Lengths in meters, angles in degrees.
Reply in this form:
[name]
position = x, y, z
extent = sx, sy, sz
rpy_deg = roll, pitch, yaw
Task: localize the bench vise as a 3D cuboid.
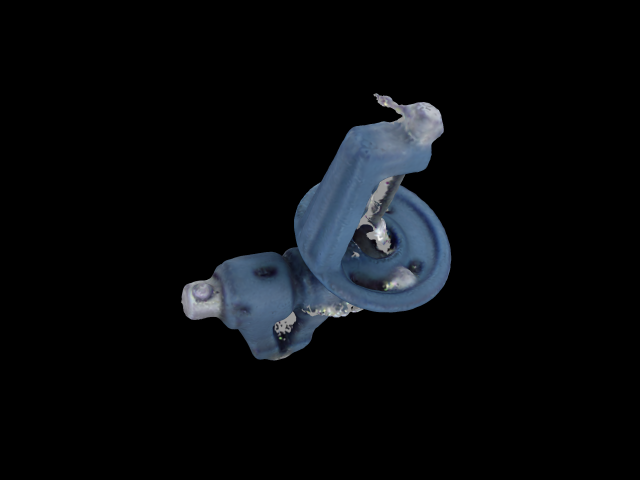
[bench vise]
position = 0.011, 0.010, 0.395
extent = 0.208, 0.220, 0.121
rpy_deg = -34, 65, -18
